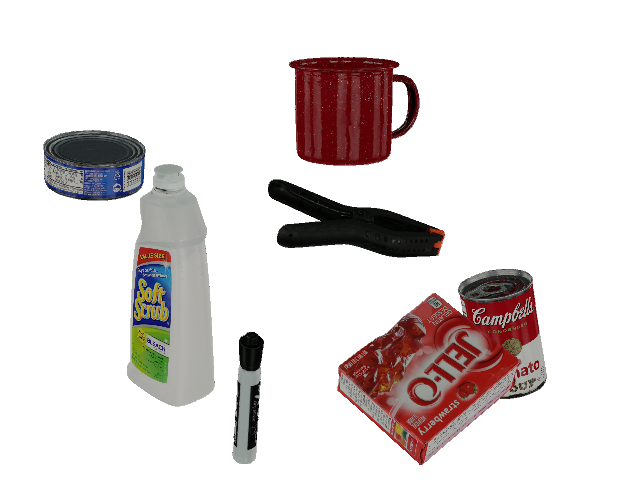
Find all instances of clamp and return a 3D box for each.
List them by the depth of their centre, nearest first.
[{"bbox_3d":[0.039,-0.013,1.207,0.210,0.036,0.164,14,22,-5],"label":"clamp"}]

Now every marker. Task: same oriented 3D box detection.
[{"bbox_3d":[-0.056,0.121,0.820,0.020,0.121,0.020,4,31,-3],"label":"marker"}]

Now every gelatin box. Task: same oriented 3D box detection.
[{"bbox_3d":[0.066,0.082,0.653,0.089,0.030,0.073,-34,58,-27],"label":"gelatin box"}]

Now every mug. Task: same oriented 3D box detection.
[{"bbox_3d":[0.031,-0.112,0.910,0.117,0.081,0.093,-7,17,-24],"label":"mug"}]

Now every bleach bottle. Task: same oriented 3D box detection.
[{"bbox_3d":[-0.157,0.041,1.098,0.067,0.251,0.103,-21,33,-40],"label":"bleach bottle"}]

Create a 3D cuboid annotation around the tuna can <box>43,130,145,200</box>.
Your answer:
[{"bbox_3d":[-0.194,-0.065,0.916,0.086,0.034,0.086,5,24,-3],"label":"tuna can"}]

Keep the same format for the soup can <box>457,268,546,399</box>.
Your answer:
[{"bbox_3d":[0.168,0.086,0.985,0.068,0.102,0.068,-11,18,4],"label":"soup can"}]
